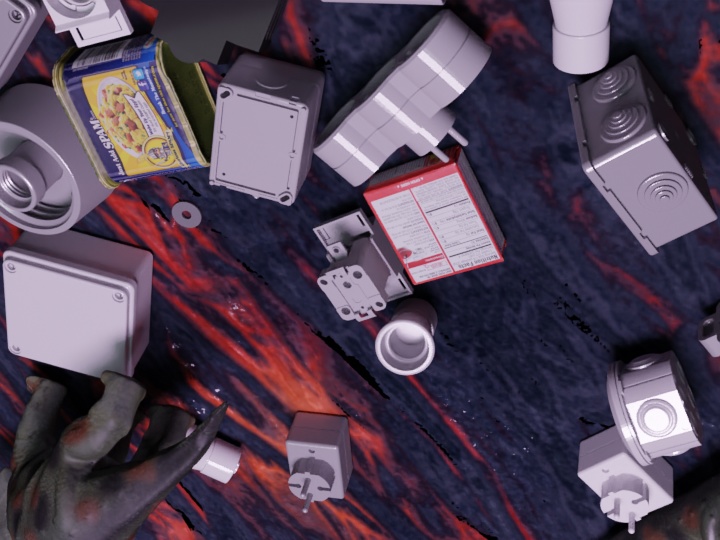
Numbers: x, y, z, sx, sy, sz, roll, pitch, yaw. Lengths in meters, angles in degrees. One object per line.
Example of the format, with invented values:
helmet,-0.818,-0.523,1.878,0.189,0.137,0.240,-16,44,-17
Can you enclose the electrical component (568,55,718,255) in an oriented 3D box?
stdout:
electrical component,0.176,-0.073,0.668,0.048,0.099,0.100,-28,127,26

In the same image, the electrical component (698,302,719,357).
electrical component,0.288,0.047,0.756,0.078,0.058,0.057,-32,110,33

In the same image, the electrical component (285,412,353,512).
electrical component,-0.039,0.174,0.930,0.047,0.076,0.065,4,127,12

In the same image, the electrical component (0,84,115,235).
electrical component,-0.242,-0.076,0.797,0.108,0.060,0.108,13,132,15

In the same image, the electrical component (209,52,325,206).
electrical component,-0.064,-0.094,0.743,0.062,0.061,0.096,15,129,4

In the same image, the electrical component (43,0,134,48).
electrical component,-0.178,-0.192,0.699,0.042,0.063,0.081,-9,124,19

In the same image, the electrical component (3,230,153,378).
electrical component,-0.231,0.027,0.885,0.109,0.056,0.108,15,129,4

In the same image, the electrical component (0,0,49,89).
electrical component,-0.279,-0.183,0.738,0.109,0.056,0.109,37,127,-13

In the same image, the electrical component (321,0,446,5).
electrical component,0.013,-0.201,0.651,0.077,0.044,0.079,5,127,12

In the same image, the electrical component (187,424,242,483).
electrical component,-0.141,0.166,0.977,0.065,0.044,0.044,27,129,-11

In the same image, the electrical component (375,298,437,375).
electrical component,0.039,0.047,0.819,0.044,0.065,0.044,3,109,10

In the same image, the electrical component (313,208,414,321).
electrical component,0.000,0.000,0.796,0.042,0.063,0.081,-19,119,29

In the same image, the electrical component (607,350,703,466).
electrical component,0.220,0.102,0.803,0.051,0.080,0.080,-21,119,22

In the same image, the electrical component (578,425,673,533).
electrical component,0.213,0.175,0.861,0.066,0.076,0.047,43,125,-18

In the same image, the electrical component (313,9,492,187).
electrical component,0.038,-0.101,0.715,0.074,0.052,0.138,39,126,-15

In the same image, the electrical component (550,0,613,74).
electrical component,0.135,-0.153,0.657,0.044,0.044,0.065,3,132,14
